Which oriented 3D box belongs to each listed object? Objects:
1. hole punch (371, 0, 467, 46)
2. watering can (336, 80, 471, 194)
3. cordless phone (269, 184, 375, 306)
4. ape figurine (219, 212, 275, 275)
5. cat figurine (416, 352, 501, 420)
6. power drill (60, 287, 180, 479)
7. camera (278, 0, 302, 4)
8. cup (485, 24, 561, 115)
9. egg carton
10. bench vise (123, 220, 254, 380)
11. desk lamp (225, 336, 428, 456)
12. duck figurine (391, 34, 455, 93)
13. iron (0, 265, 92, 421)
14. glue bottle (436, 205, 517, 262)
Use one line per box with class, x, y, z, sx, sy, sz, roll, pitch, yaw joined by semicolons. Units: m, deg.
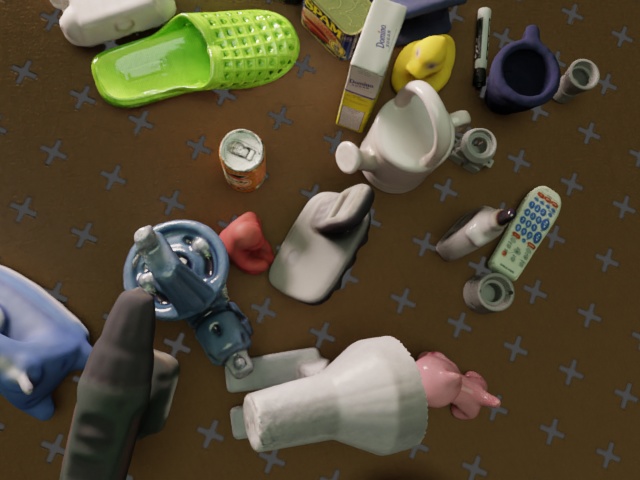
hole punch;0.132;-0.337;0.787;0.109;0.091;0.101;-19;84;-8
watering can;0.106;-0.122;0.699;0.173;0.194;0.101;-44;88;-10
cordless phone;0.006;0.002;0.675;0.094;0.185;0.148;27;80;-1
ape figurine;-0.091;0.001;0.712;0.076;0.092;0.078;10;81;-4
cat figurine;0.157;0.178;0.699;0.128;0.117;0.067;22;80;-2
power drill;-0.209;0.168;0.615;0.075;0.208;0.230;13;80;-3
camera;-0.003;-0.397;0.776;0.137;0.100;0.143;25;80;-2
cup;0.266;-0.223;0.782;0.091;0.095;0.118;12;80;-4
egg carton;-0.271;-0.316;0.751;0.150;0.069;0.107;-23;84;-9
bench vise;-0.133;0.053;0.635;0.207;0.219;0.121;38;80;1
desk lamp;-0.005;0.178;0.633;0.203;0.213;0.118;-8;82;-7
duck figurine;0.148;-0.247;0.777;0.077;0.086;0.105;44;80;2
iron;-0.383;0.090;0.642;0.258;0.141;0.119;40;80;1
glue bottle;0.199;-0.015;0.704;0.078;0.173;0.037;-44;88;-10
